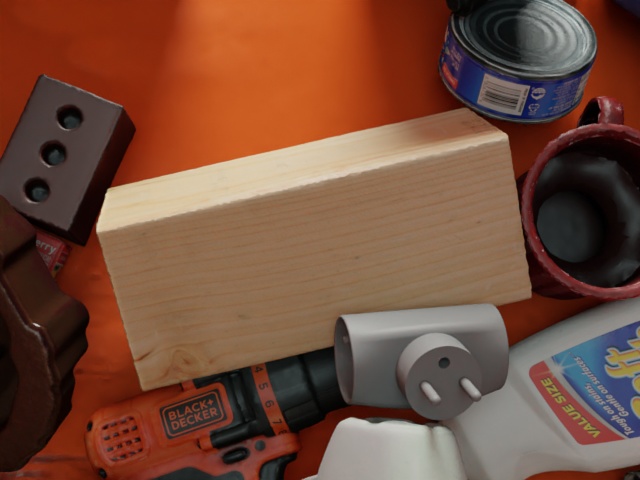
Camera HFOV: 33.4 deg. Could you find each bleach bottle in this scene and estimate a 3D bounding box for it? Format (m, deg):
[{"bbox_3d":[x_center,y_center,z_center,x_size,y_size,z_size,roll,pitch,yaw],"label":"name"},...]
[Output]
[{"bbox_3d":[0.172,0.085,0.592,0.251,0.068,0.102,-22,84,-2],"label":"bleach bottle"}]

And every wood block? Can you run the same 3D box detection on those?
[{"bbox_3d":[-0.004,0.001,0.570,0.206,0.090,0.091,-13,108,-3],"label":"wood block"}]

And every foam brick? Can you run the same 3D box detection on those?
[{"bbox_3d":[-0.145,-0.044,0.602,0.053,0.051,0.078,22,83,1],"label":"foam brick"}]

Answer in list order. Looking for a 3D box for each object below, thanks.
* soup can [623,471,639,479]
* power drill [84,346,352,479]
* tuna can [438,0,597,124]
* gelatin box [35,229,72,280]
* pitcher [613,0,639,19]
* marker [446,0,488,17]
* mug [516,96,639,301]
[{"bbox_3d":[0.226,0.150,0.582,0.102,0.068,0.068,-11,84,-4],"label":"soup can"},{"bbox_3d":[-0.018,0.149,0.569,0.184,0.057,0.188,-20,75,4],"label":"power drill"},{"bbox_3d":[0.112,-0.106,0.605,0.086,0.034,0.086,4,48,-4],"label":"tuna can"},{"bbox_3d":[-0.197,0.017,0.604,0.089,0.030,0.073,25,83,1],"label":"gelatin box"},{"bbox_3d":[0.264,-0.123,0.592,0.243,0.145,0.149,34,61,6],"label":"pitcher"},{"bbox_3d":[0.113,-0.156,0.612,0.120,0.020,0.020,-35,85,-34],"label":"marker"},{"bbox_3d":[0.147,-0.022,0.591,0.093,0.081,0.117,8,82,-4],"label":"mug"}]
